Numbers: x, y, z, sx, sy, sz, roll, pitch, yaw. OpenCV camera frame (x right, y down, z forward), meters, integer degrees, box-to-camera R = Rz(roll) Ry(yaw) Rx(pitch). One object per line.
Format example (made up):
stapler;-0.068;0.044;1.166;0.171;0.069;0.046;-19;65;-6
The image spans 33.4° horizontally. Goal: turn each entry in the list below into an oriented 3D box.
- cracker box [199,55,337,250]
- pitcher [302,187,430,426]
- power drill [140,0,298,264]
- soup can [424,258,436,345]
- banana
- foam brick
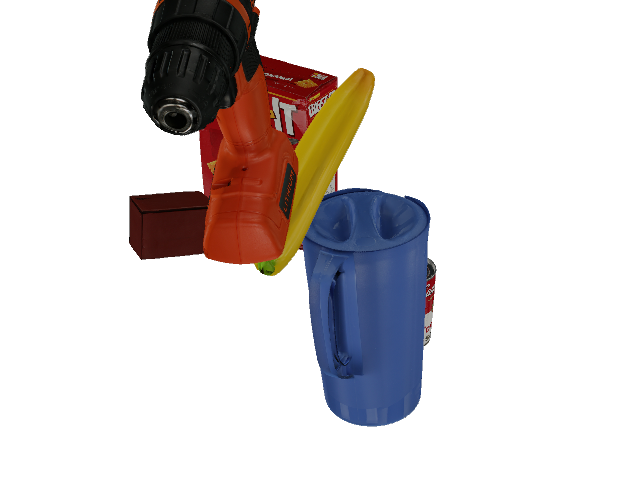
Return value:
cracker box;-0.064;-0.107;1.279;0.164;0.214;0.072;20;40;27
pitcher;0.046;0.080;1.126;0.149;0.243;0.145;-13;31;-14
power drill;-0.054;-0.075;0.623;0.057;0.184;0.188;2;-44;8
soup can;0.104;0.076;1.305;0.068;0.102;0.068;0;30;0
banana;-0.008;-0.045;0.826;0.037;0.197;0.070;33;-27;-18
foam brick;-0.149;-0.016;1.075;0.078;0.051;0.053;-5;21;-23
